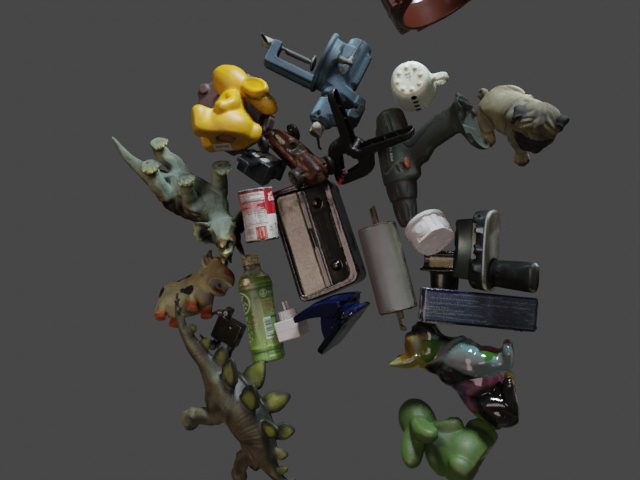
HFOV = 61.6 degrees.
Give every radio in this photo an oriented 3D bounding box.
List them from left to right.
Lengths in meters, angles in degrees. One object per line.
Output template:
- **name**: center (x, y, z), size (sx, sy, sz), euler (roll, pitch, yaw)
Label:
- **radio**: center (-0.002, -0.003, 1.074), size (0.131, 0.073, 0.229), euler (-20, 82, 16)

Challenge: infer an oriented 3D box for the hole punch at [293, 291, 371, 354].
- **hole punch**: center (0.024, 0.141, 1.036), size (0.092, 0.142, 0.115), euler (46, 113, 18)

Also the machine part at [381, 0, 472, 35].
- **machine part**: center (0.206, -0.466, 0.955), size (0.201, 0.201, 0.087), euler (-29, 83, 14)

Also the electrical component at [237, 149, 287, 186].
- **electrical component**: center (-0.127, -0.148, 1.092), size (0.075, 0.119, 0.047), euler (33, 118, 13)

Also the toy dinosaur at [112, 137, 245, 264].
- **toy dinosaur**: center (-0.282, -0.094, 1.140), size (0.405, 0.131, 0.191), euler (30, 142, 33)

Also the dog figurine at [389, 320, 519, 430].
- **dog figurine**: center (0.242, 0.241, 0.975), size (0.219, 0.108, 0.191), euler (-5, 90, 22)

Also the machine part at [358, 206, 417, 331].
- **machine part**: center (0.129, 0.054, 1.030), size (0.079, 0.079, 0.243), euler (-16, 84, 17)

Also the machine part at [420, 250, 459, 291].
- **machine part**: center (0.232, 0.087, 1.017), size (0.084, 0.039, 0.138), euler (-1, 86, 9)

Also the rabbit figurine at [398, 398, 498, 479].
- **rabbit figurine**: center (0.205, 0.361, 0.971), size (0.170, 0.159, 0.121), euler (33, 108, 31)

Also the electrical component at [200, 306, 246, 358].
- **electrical component**: center (-0.206, 0.195, 1.148), size (0.078, 0.045, 0.102), euler (32, 98, 18)

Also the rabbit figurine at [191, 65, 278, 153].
- **rabbit figurine**: center (-0.173, -0.274, 1.065), size (0.162, 0.121, 0.173), euler (-8, 69, 12)

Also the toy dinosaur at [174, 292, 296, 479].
- **toy dinosaur**: center (-0.173, 0.320, 1.074), size (0.198, 0.105, 0.471), euler (-42, 88, 25)

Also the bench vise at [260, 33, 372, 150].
- **bench vise**: center (-0.014, -0.318, 1.054), size (0.241, 0.129, 0.223), euler (26, 89, -1)

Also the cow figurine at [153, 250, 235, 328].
- **cow figurine**: center (-0.260, 0.103, 1.143), size (0.195, 0.085, 0.127), euler (-21, 56, 28)

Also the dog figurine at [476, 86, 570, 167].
- **dog figurine**: center (0.331, -0.218, 0.914), size (0.172, 0.190, 0.121), euler (35, 98, 17)

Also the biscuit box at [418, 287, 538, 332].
- **biscuit box**: center (0.281, 0.124, 0.960), size (0.203, 0.059, 0.062), euler (6, 87, 3)

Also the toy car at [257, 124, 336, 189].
- **toy car**: center (-0.051, -0.173, 1.061), size (0.089, 0.053, 0.202), euler (-26, 50, -18)

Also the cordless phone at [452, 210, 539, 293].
- **cordless phone**: center (0.309, 0.019, 0.914), size (0.089, 0.184, 0.146), euler (4, 90, -14)

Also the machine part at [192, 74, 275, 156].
- **machine part**: center (-0.186, -0.272, 1.152), size (0.180, 0.056, 0.179), euler (0, 89, 17)

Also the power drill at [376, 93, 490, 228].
- **power drill**: center (0.203, -0.157, 0.995), size (0.207, 0.086, 0.232), euler (-27, 73, 41)
